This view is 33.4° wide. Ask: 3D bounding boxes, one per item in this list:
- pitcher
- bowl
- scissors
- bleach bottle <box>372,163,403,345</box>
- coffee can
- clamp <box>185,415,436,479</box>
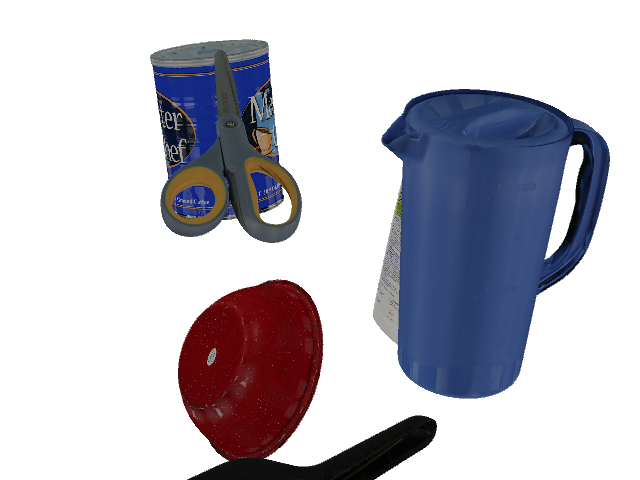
[{"bbox_3d":[0.137,0.004,0.886,0.149,0.243,0.144,18,31,28],"label":"pitcher"},{"bbox_3d":[-0.071,0.103,0.897,0.055,0.162,0.162,23,-14,-37],"label":"bowl"},{"bbox_3d":[-0.076,-0.065,0.709,0.096,0.016,0.202,-14,46,-19],"label":"scissors"},{"bbox_3d":[0.117,-0.012,1.190,0.068,0.251,0.103,0,21,-23],"label":"bleach bottle"},{"bbox_3d":[-0.090,-0.099,0.940,0.103,0.140,0.103,-5,18,1],"label":"coffee can"},{"bbox_3d":[-0.011,0.171,0.699,0.210,0.036,0.164,0,28,6],"label":"clamp"}]
